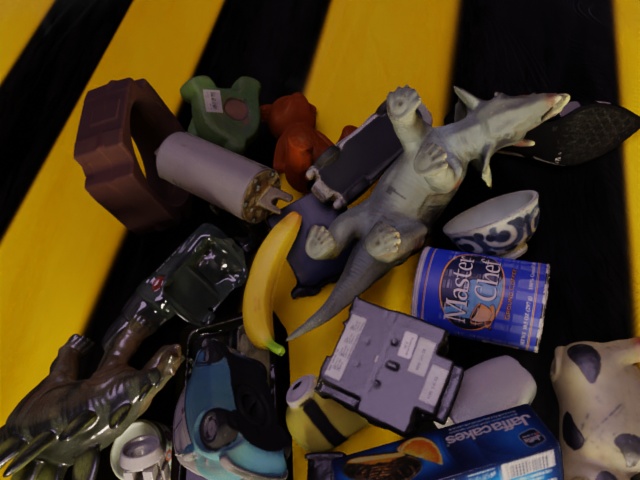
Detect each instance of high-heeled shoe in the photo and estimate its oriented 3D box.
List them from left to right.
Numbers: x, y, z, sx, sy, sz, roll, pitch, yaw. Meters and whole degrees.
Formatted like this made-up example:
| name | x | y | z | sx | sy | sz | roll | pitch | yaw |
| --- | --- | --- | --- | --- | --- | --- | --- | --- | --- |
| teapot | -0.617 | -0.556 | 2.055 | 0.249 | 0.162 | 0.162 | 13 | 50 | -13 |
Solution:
| name | x | y | z | sx | sy | sz | roll | pitch | yaw |
| --- | --- | --- | --- | --- | --- | --- | --- | --- | --- |
| high-heeled shoe | 0.309 | -0.166 | 0.771 | 0.249 | 0.086 | 0.145 | -5 | 26 | -6 |

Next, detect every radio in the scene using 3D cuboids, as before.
| name | x | y | z | sx | sy | sz | roll | pitch | yaw |
| --- | --- | --- | --- | --- | --- | --- | --- | --- | --- |
| radio | -0.105 | 0.205 | 0.651 | 0.131 | 0.073 | 0.230 | -10 | 57 | 10 |

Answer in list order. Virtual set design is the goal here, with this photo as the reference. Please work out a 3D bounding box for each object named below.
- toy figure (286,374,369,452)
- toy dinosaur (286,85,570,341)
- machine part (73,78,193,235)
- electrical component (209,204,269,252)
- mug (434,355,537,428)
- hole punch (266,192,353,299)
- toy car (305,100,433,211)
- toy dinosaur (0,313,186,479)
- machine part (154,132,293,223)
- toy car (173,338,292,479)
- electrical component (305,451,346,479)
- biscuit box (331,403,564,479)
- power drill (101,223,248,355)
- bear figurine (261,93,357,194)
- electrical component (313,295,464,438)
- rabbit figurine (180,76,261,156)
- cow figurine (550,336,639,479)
| name | x | y | z | sx | sy | sz | roll | pitch | yaw |
| --- | --- | --- | --- | --- | --- | --- | --- | --- | --- |
| toy figure | 0.044 | 0.178 | 0.621 | 0.180 | 0.082 | 0.089 | -21 | 59 | 0 |
| toy dinosaur | 0.108 | -0.043 | 0.660 | 0.404 | 0.192 | 0.131 | -52 | 59 | 17 |
| machine part | -0.278 | -0.126 | 0.825 | 0.087 | 0.201 | 0.201 | -14 | 57 | 13 |
| electrical component | -0.113 | -0.026 | 0.781 | 0.045 | 0.102 | 0.078 | -41 | 32 | -11 |
| mug | 0.186 | 0.180 | 0.575 | 0.107 | 0.080 | 0.110 | -34 | 43 | -13 |
| hole punch | -0.002 | -0.002 | 0.739 | 0.142 | 0.092 | 0.116 | -28 | 60 | -6 |
| toy car | 0.068 | -0.120 | 0.717 | 0.202 | 0.056 | 0.073 | -42 | 88 | -15 |
| toy dinosaur | -0.311 | 0.213 | 0.641 | 0.471 | 0.105 | 0.198 | -29 | 23 | 35 |
| machine part | -0.140 | -0.087 | 0.728 | 0.243 | 0.079 | 0.079 | 26 | 70 | 27 |
| toy car | -0.106 | 0.189 | 0.562 | 0.103 | 0.109 | 0.162 | -39 | 46 | 13 |
| electrical component | 0.010 | 0.290 | 0.566 | 0.048 | 0.074 | 0.119 | -7 | 54 | 13 |
| biscuit box | 0.115 | 0.216 | 0.493 | 0.203 | 0.059 | 0.063 | -15 | 20 | -1 |
| power drill | -0.187 | 0.070 | 0.710 | 0.086 | 0.207 | 0.232 | 44 | 66 | -12 |
| bear figurine | -0.023 | -0.171 | 0.826 | 0.120 | 0.131 | 0.196 | -5 | 58 | -20 |
| electrical component | 0.076 | 0.135 | 0.556 | 0.134 | 0.058 | 0.115 | 21 | 73 | 23 |
| rabbit figurine | -0.154 | -0.159 | 0.857 | 0.121 | 0.170 | 0.159 | -16 | 83 | -29 |
| cow figurine | 0.277 | 0.197 | 0.537 | 0.127 | 0.085 | 0.195 | -2 | 62 | 8 |
